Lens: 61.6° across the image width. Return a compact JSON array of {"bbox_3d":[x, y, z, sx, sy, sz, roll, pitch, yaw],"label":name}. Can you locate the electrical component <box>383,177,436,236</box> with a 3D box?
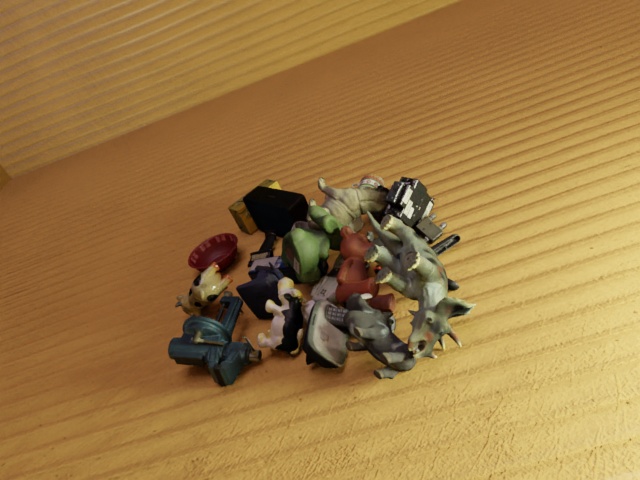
[{"bbox_3d":[0.221,-0.090,1.347,0.058,0.134,0.115,14,72,46],"label":"electrical component"}]

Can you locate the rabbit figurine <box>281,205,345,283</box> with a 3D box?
[{"bbox_3d":[-0.003,-0.004,1.293,0.170,0.158,0.121,-21,35,-26],"label":"rabbit figurine"}]

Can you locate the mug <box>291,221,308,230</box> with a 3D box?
[{"bbox_3d":[-0.043,0.019,1.433,0.107,0.109,0.081,-58,14,28],"label":"mug"}]

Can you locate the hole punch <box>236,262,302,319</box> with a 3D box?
[{"bbox_3d":[-0.126,0.128,1.297,0.092,0.142,0.116,-44,23,-31],"label":"hole punch"}]

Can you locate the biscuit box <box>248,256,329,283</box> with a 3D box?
[{"bbox_3d":[-0.082,0.077,1.399,0.203,0.062,0.059,-9,35,22],"label":"biscuit box"}]

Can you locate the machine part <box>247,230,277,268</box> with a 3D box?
[{"bbox_3d":[-0.160,0.025,1.553,0.084,0.039,0.139,-18,33,26],"label":"machine part"}]

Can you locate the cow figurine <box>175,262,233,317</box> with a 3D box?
[{"bbox_3d":[-0.303,0.139,1.387,0.127,0.085,0.195,-43,1,-25],"label":"cow figurine"}]

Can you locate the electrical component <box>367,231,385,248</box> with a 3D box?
[{"bbox_3d":[0.157,0.010,1.355,0.078,0.045,0.102,-31,32,-7],"label":"electrical component"}]

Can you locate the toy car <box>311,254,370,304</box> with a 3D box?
[{"bbox_3d":[0.054,0.084,1.304,0.074,0.056,0.202,6,43,39],"label":"toy car"}]

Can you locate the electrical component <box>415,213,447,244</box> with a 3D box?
[{"bbox_3d":[0.267,-0.025,1.326,0.094,0.021,0.063,-39,67,-19],"label":"electrical component"}]

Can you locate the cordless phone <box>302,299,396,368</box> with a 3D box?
[{"bbox_3d":[0.064,0.201,1.120,0.184,0.088,0.147,4,38,8],"label":"cordless phone"}]

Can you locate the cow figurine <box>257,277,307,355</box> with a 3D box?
[{"bbox_3d":[-0.071,0.167,1.202,0.098,0.068,0.167,6,75,31],"label":"cow figurine"}]

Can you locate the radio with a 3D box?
[{"bbox_3d":[-0.119,-0.078,1.585,0.073,0.131,0.230,-42,35,-26],"label":"radio"}]

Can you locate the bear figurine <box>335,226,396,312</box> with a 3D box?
[{"bbox_3d":[0.101,0.062,1.216,0.132,0.120,0.196,-10,53,35],"label":"bear figurine"}]

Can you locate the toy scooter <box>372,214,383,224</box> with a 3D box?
[{"bbox_3d":[0.189,-0.083,1.441,0.184,0.075,0.135,-9,55,4],"label":"toy scooter"}]

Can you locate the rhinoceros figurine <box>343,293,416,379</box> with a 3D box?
[{"bbox_3d":[0.110,0.181,1.054,0.112,0.073,0.190,-20,50,-29],"label":"rhinoceros figurine"}]

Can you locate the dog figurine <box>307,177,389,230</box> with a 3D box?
[{"bbox_3d":[0.076,-0.067,1.370,0.191,0.121,0.172,13,83,22],"label":"dog figurine"}]

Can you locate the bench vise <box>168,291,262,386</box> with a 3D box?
[{"bbox_3d":[-0.227,0.212,1.250,0.224,0.128,0.241,-7,40,21],"label":"bench vise"}]

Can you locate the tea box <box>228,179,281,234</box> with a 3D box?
[{"bbox_3d":[-0.195,-0.108,1.712,0.169,0.098,0.068,-42,34,-23],"label":"tea box"}]

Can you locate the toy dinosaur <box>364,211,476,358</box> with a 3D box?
[{"bbox_3d":[0.203,0.065,1.126,0.131,0.192,0.405,-44,24,21],"label":"toy dinosaur"}]
